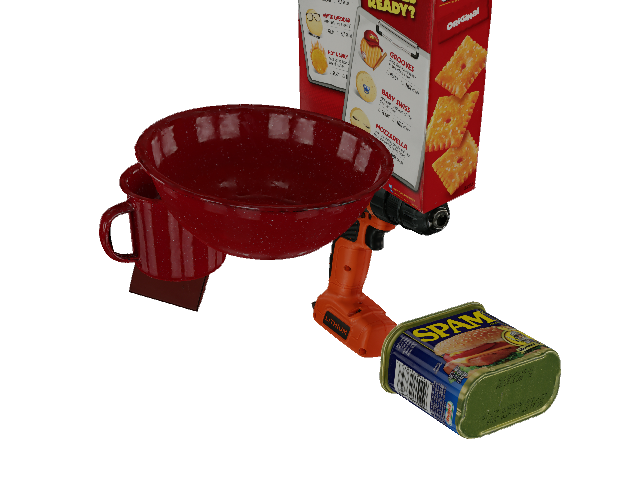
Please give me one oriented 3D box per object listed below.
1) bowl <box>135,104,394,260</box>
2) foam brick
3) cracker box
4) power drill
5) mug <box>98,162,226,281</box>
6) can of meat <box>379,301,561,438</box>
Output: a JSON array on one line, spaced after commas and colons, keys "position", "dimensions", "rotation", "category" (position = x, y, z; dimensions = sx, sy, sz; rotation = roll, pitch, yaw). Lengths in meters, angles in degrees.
[{"position": [-0.036, -0.033, 0.677], "dimensions": [0.162, 0.055, 0.162], "rotation": [4, 27, -2], "category": "bowl"}, {"position": [-0.158, 0.033, 1.138], "dimensions": [0.078, 0.051, 0.053], "rotation": [17, 29, -3], "category": "foam brick"}, {"position": [0.057, -0.154, 0.867], "dimensions": [0.072, 0.214, 0.164], "rotation": [-25, 42, -31], "category": "cracker box"}, {"position": [0.053, 0.013, 1.028], "dimensions": [0.057, 0.188, 0.185], "rotation": [-6, 24, -30], "category": "power drill"}, {"position": [-0.132, -0.015, 0.908], "dimensions": [0.117, 0.081, 0.093], "rotation": [-19, 34, -30], "category": "mug"}, {"position": [0.108, 0.092, 0.759], "dimensions": [0.101, 0.057, 0.084], "rotation": [-13, 27, -34], "category": "can of meat"}]
